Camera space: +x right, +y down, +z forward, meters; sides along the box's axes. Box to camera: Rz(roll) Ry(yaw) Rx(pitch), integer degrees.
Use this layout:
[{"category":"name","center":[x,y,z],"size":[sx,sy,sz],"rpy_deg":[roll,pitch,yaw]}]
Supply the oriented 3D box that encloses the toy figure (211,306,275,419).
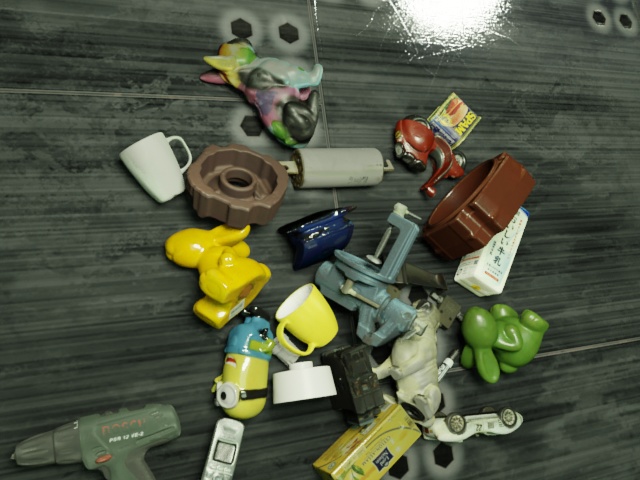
[{"category":"toy figure","center":[-0.120,0.206,0.901],"size":[0.089,0.082,0.180],"rpy_deg":[18,69,-11]}]

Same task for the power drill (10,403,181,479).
[{"category":"power drill","center":[-0.311,0.359,0.802],"size":[0.232,0.086,0.207],"rpy_deg":[-16,76,-26]}]

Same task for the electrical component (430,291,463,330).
[{"category":"electrical component","center":[0.252,0.148,1.084],"size":[0.094,0.021,0.063],"rpy_deg":[39,68,-7]}]

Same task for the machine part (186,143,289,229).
[{"category":"machine part","center":[-0.143,-0.095,0.936],"size":[0.179,0.056,0.179],"rpy_deg":[10,45,-10]}]

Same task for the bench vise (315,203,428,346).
[{"category":"bench vise","center":[0.111,0.056,0.937],"size":[0.128,0.224,0.240],"rpy_deg":[17,101,-56]}]

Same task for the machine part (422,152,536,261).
[{"category":"machine part","center":[0.305,-0.066,1.056],"size":[0.087,0.201,0.201],"rpy_deg":[41,68,-5]}]

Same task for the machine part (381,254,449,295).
[{"category":"machine part","center":[0.185,0.071,1.054],"size":[0.139,0.039,0.084],"rpy_deg":[18,36,-16]}]

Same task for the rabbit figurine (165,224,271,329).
[{"category":"rabbit figurine","center":[-0.176,0.033,0.901],"size":[0.173,0.121,0.162],"rpy_deg":[33,56,18]}]

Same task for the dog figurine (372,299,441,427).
[{"category":"dog figurine","center":[0.193,0.225,1.005],"size":[0.190,0.121,0.172],"rpy_deg":[-44,114,-35]}]

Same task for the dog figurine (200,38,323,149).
[{"category":"dog figurine","center":[-0.115,-0.277,1.003],"size":[0.219,0.108,0.191],"rpy_deg":[8,78,-14]}]

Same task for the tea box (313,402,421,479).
[{"category":"tea box","center":[0.081,0.362,0.931],"size":[0.169,0.098,0.068],"rpy_deg":[-38,92,-22]}]

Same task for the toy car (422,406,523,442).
[{"category":"toy car","center":[0.292,0.351,1.025],"size":[0.202,0.073,0.056],"rpy_deg":[1,74,-20]}]

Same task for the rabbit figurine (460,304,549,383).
[{"category":"rabbit figurine","center":[0.334,0.190,1.058],"size":[0.170,0.121,0.159],"rpy_deg":[22,92,-30]}]

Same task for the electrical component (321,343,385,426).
[{"category":"electrical component","center":[0.056,0.252,0.938],"size":[0.058,0.115,0.134],"rpy_deg":[-13,81,-21]}]

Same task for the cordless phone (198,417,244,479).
[{"category":"cordless phone","center":[-0.130,0.388,0.857],"size":[0.146,0.089,0.184],"rpy_deg":[20,68,-15]}]

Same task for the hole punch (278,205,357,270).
[{"category":"hole punch","center":[-0.002,-0.003,0.979],"size":[0.142,0.116,0.092],"rpy_deg":[-19,93,-23]}]

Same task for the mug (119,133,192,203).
[{"category":"mug","center":[-0.271,-0.124,0.927],"size":[0.109,0.081,0.107],"rpy_deg":[-33,102,-30]}]

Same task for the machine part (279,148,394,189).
[{"category":"machine part","center":[0.033,-0.139,1.039],"size":[0.243,0.079,0.079],"rpy_deg":[-3,79,-22]}]

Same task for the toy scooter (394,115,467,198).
[{"category":"toy scooter","center":[0.220,-0.166,1.115],"size":[0.184,0.075,0.135],"rpy_deg":[35,63,-13]}]

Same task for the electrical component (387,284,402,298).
[{"category":"electrical component","center":[0.116,0.105,1.035],"size":[0.102,0.045,0.078],"rpy_deg":[38,40,-12]}]
